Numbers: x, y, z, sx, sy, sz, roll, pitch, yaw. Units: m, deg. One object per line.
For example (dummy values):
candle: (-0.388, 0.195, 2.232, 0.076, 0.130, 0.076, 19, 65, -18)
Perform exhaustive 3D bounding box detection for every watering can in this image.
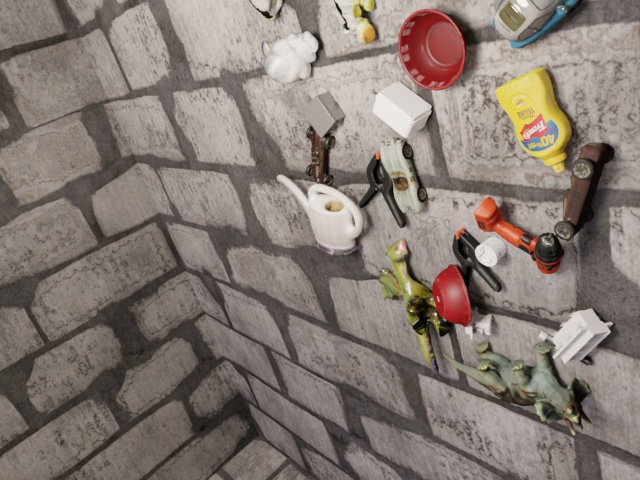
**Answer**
watering can: (0.005, -0.079, 1.575, 0.351, 0.105, 0.219, 25, 137, 40)

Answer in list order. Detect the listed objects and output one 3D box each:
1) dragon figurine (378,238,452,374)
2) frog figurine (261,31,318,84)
dragon figurine: (0.256, 0.183, 1.499, 0.246, 0.123, 0.402, 43, 148, 53)
frog figurine: (-0.066, -0.468, 1.331, 0.160, 0.124, 0.135, 8, 158, 40)
